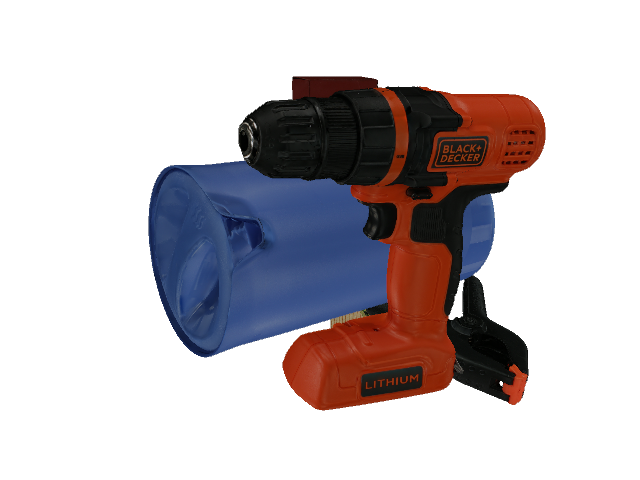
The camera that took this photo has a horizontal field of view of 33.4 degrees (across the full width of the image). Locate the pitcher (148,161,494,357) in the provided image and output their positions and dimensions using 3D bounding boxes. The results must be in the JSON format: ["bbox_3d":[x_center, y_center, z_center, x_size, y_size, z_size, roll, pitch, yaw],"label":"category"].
[{"bbox_3d":[0.000,-0.002,0.794,0.242,0.145,0.149,-10,36,-30],"label":"pitcher"}]

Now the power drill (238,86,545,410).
[{"bbox_3d":[0.031,0.004,0.602,0.184,0.188,0.057,-4,31,-27],"label":"power drill"}]

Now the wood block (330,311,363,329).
[{"bbox_3d":[0.082,0.073,1.550,0.091,0.090,0.206,6,21,13],"label":"wood block"}]

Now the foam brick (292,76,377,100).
[{"bbox_3d":[0.015,-0.143,1.104,0.078,0.051,0.053,-3,13,-19],"label":"foam brick"}]

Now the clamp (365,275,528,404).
[{"bbox_3d":[0.132,0.079,0.932,0.120,0.039,0.172,-19,40,-29],"label":"clamp"}]

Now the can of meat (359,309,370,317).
[{"bbox_3d":[0.074,0.043,1.160,0.057,0.084,0.102,5,18,-13],"label":"can of meat"}]
